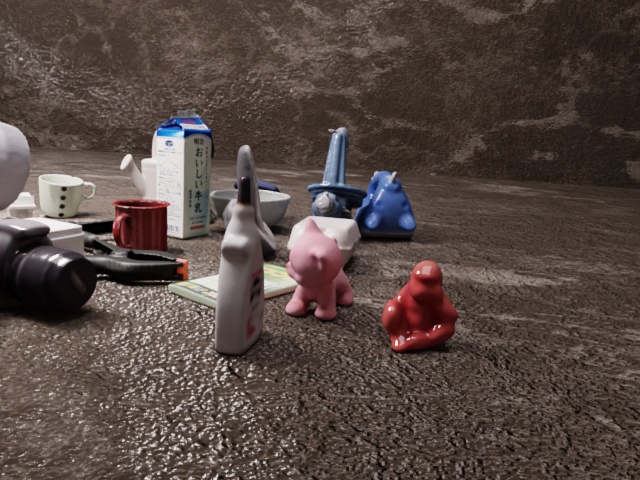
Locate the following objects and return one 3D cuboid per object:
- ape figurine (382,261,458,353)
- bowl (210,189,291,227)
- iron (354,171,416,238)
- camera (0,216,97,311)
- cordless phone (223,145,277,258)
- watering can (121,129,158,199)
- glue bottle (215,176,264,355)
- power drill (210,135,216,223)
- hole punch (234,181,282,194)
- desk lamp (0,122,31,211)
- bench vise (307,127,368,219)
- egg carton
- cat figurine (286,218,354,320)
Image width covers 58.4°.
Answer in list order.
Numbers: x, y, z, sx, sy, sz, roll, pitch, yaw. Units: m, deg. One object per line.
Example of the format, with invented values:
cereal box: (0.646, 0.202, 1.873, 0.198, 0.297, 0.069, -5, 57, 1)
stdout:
ape figurine: (0.109, 0.067, 0.611, 0.077, 0.092, 0.076, 8, 13, 21)
bowl: (-0.145, -0.060, 1.194, 0.167, 0.075, 0.167, 3, 12, 0)
iron: (0.130, -0.087, 1.235, 0.119, 0.141, 0.258, 2, 12, -8)
camera: (-0.332, 0.032, 0.637, 0.136, 0.101, 0.143, 8, 13, 23)
cordless phone: (-0.118, -0.069, 0.976, 0.094, 0.185, 0.147, 1, 12, -10)
watering can: (-0.379, -0.170, 1.362, 0.100, 0.194, 0.173, 10, 14, 30)
glue bottle: (-0.079, 0.022, 0.577, 0.037, 0.173, 0.078, 5, 12, 7)
power drill: (-0.264, -0.144, 1.237, 0.075, 0.208, 0.229, 2, 12, -8)
hole punch: (-0.141, -0.094, 1.321, 0.108, 0.091, 0.101, 5, 12, 10)
desk lamp: (-0.469, -0.047, 0.702, 0.117, 0.213, 0.204, 9, 13, 24)
bench vise: (0.040, -0.106, 1.110, 0.121, 0.220, 0.207, 2, 12, -6)
egg carton: (0.009, 0.003, 0.946, 0.107, 0.069, 0.150, 5, 12, 10)
cat figurine: (0.000, 0.031, 0.693, 0.067, 0.118, 0.128, 7, 12, 17)
